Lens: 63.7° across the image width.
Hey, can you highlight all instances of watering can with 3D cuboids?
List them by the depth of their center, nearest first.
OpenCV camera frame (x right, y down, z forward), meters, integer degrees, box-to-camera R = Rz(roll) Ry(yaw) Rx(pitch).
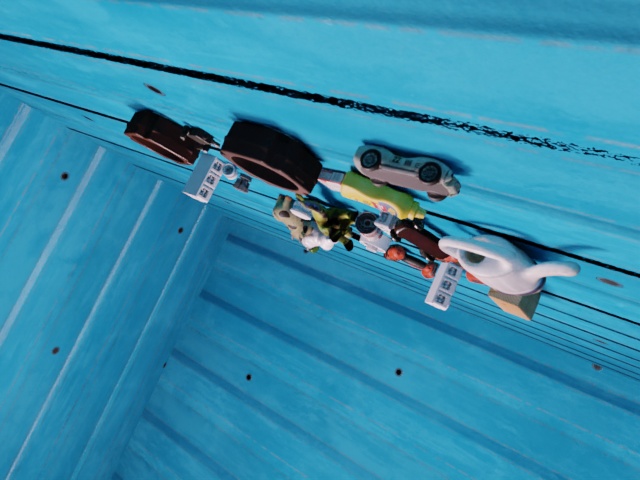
[{"bbox_3d":[0.423,0.060,1.126,0.222,0.104,0.349,29,-7,-39],"label":"watering can"}]

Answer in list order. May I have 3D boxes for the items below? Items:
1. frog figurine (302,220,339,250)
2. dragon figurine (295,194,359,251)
[{"bbox_3d":[-0.001,-0.017,2.000,0.138,0.122,0.159,-20,8,-15],"label":"frog figurine"},{"bbox_3d":[0.005,-0.081,1.615,0.245,0.122,0.405,29,-3,43],"label":"dragon figurine"}]
